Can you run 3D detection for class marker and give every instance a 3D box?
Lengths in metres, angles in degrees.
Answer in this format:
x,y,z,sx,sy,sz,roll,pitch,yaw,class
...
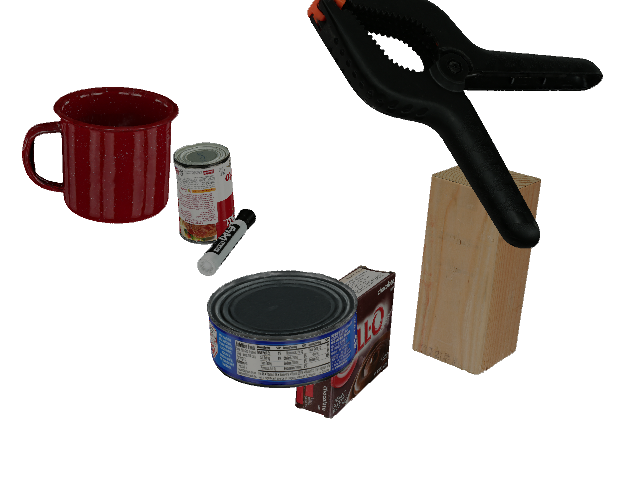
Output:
x,y,z,sx,sy,sz,roll,pitch,yaw,class
-0.090,-0.001,1.046,0.020,0.020,0.121,0,25,18,marker

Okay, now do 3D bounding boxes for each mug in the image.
x,y,z,sx,sy,sz,roll,pitch,yaw,class
-0.168,-0.064,0.819,0.117,0.081,0.093,-4,28,-19,mug

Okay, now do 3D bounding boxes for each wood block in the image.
x,y,z,sx,sy,sz,roll,pitch,yaw,class
0.170,0.028,1.172,0.090,0.206,0.090,19,25,34,wood block

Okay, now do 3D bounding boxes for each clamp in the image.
x,y,z,sx,sy,sz,roll,pitch,yaw,class
0.083,-0.097,0.705,0.210,0.164,0.036,25,-31,-9,clamp

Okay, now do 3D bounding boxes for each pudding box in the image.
x,y,z,sx,sy,sz,roll,pitch,yaw,class
0.021,0.080,0.874,0.039,0.090,0.113,13,23,23,pudding box

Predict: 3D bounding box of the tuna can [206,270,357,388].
x,y,z,sx,sy,sz,roll,pitch,yaw,class
-0.021,0.050,0.611,0.086,0.034,0.086,-2,23,0,tuna can

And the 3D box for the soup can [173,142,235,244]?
x,y,z,sx,sy,sz,roll,pitch,yaw,class
-0.136,-0.056,1.255,0.068,0.102,0.068,-1,29,1,soup can
